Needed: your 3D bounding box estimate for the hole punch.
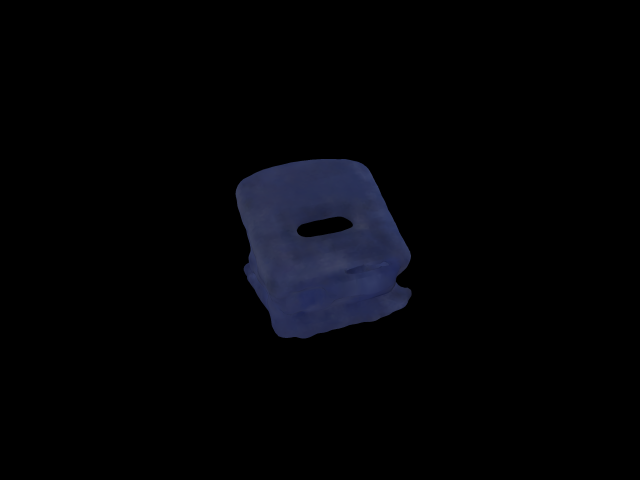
[{"bbox_3d":[0.004,0.001,0.400,0.109,0.091,0.100,-12,33,-19],"label":"hole punch"}]
